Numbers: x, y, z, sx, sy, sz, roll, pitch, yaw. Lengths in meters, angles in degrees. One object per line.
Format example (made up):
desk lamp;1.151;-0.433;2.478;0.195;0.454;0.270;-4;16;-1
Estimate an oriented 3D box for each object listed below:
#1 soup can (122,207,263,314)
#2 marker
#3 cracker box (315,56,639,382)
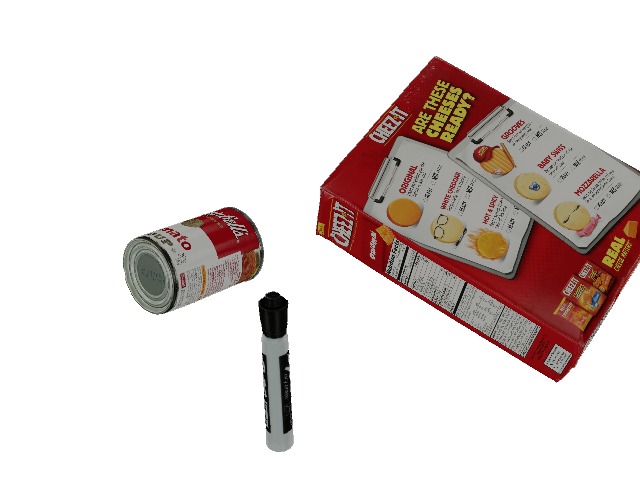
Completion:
soup can;-0.107;0.016;0.901;0.069;0.068;0.102;0;15;43
marker;-0.029;0.086;0.696;0.020;0.121;0.020;-1;30;0
cracker box;0.128;-0.019;0.790;0.214;0.164;0.072;32;-31;15
